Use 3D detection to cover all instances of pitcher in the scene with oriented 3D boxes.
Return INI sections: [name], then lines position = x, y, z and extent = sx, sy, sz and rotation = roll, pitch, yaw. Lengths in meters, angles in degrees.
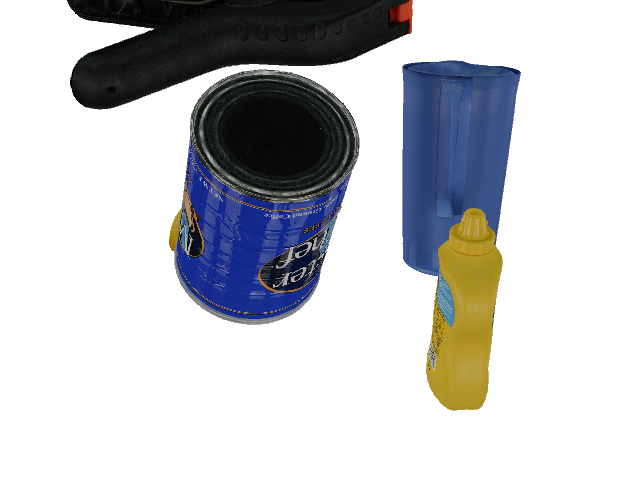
[pitcher]
position = 0.153, -0.082, 1.231
extent = 0.149, 0.243, 0.145
rotation = -9, 19, -33

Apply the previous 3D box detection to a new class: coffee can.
[coffee can]
position = -0.038, -0.025, 0.688
extent = 0.102, 0.103, 0.140
rotation = 0, -35, -12

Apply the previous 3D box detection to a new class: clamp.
[clamp]
position = -0.039, -0.098, 0.493
extent = 0.171, 0.039, 0.120
rotation = -5, 41, -1

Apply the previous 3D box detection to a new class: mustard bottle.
[mustard bottle]
position = 0.134, 0.057, 0.993
extent = 0.058, 0.192, 0.096
rotation = 0, 31, -2

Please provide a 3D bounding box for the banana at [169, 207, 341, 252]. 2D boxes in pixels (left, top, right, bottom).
[banana]
position = -0.079, -0.034, 1.034
extent = 0.198, 0.069, 0.037
rotation = -12, 18, 30
